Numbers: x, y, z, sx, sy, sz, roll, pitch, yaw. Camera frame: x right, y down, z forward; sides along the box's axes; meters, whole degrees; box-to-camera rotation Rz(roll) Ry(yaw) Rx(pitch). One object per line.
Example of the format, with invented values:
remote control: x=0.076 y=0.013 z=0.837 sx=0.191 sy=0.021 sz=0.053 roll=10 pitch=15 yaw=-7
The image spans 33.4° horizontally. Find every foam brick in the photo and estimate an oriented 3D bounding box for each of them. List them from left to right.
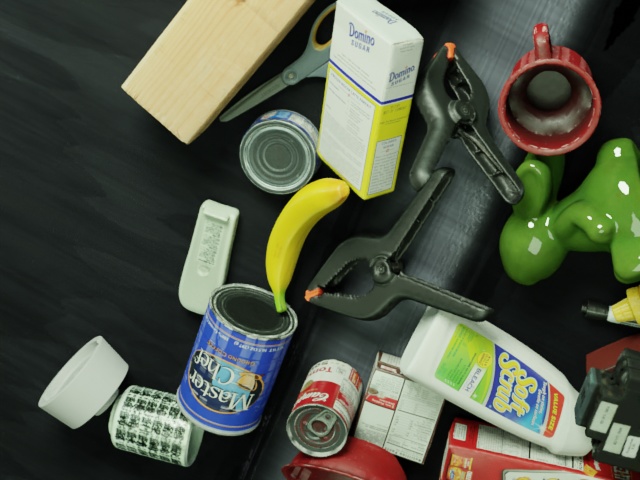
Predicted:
foam brick: x=0.328 y=0.139 z=1.133 sx=0.078 sy=0.051 sz=0.053 roll=-29 pitch=105 yaw=23

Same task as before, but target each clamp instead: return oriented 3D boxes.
clamp: x=0.080 y=0.039 z=1.128 sx=0.210 sy=0.036 sz=0.164 roll=-28 pitch=72 yaw=27
clamp: x=0.122 y=-0.110 z=1.013 sx=0.039 sy=0.120 sz=0.171 roll=-43 pitch=55 yaw=47

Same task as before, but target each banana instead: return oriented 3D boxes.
banana: x=-0.019 y=-0.009 z=1.136 sx=0.070 sy=0.037 sz=0.198 roll=52 pitch=139 yaw=26

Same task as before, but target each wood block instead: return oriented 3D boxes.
wood block: x=-0.092 y=-0.206 z=1.057 sx=0.091 sy=0.090 sz=0.206 roll=42 pitch=117 yaw=-6

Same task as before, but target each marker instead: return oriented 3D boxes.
marker: x=0.336 y=0.084 z=1.124 sx=0.121 sy=0.020 sz=0.020 roll=11 pitch=116 yaw=9

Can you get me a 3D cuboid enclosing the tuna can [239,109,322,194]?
tuna can: x=-0.041 y=-0.092 z=1.128 sx=0.086 sy=0.033 sz=0.086 roll=5 pitch=115 yaw=11

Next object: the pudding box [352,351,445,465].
pudding box: x=0.093 y=0.193 z=1.223 sx=0.090 sy=0.039 sz=0.114 roll=17 pitch=119 yaw=4

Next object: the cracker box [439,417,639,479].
cracker box: x=0.240 y=0.303 z=1.219 sx=0.214 sy=0.072 sz=0.164 roll=11 pitch=117 yaw=8

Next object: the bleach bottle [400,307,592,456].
bleach bottle: x=0.218 y=0.158 z=1.159 sx=0.250 sy=0.068 sz=0.102 roll=27 pitch=92 yaw=-6

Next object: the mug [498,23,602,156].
mug: x=0.216 y=-0.148 z=1.012 sx=0.093 sy=0.081 sz=0.117 roll=-9 pitch=112 yaw=17

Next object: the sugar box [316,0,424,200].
sugar box: x=0.046 y=-0.137 z=1.036 sx=0.093 sy=0.048 sz=0.176 roll=47 pitch=140 yaw=37

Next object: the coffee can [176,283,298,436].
coffee can: x=-0.095 y=0.135 z=1.205 sx=0.103 sy=0.102 sz=0.140 roll=22 pitch=117 yaw=3

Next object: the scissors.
scissors: x=-0.009 y=-0.162 z=1.098 sx=0.096 sy=0.016 sz=0.202 roll=41 pitch=117 yaw=-7

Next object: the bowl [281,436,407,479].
bowl: x=0.039 y=0.269 z=1.236 sx=0.162 sy=0.055 sz=0.162 roll=16 pitch=155 yaw=8

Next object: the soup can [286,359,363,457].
soup can: x=0.007 y=0.188 z=1.205 sx=0.068 sy=0.102 sz=0.068 roll=5 pitch=115 yaw=11

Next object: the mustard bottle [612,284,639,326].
mustard bottle: x=0.388 y=0.044 z=1.071 sx=0.192 sy=0.058 sz=0.096 roll=-22 pitch=111 yaw=21
